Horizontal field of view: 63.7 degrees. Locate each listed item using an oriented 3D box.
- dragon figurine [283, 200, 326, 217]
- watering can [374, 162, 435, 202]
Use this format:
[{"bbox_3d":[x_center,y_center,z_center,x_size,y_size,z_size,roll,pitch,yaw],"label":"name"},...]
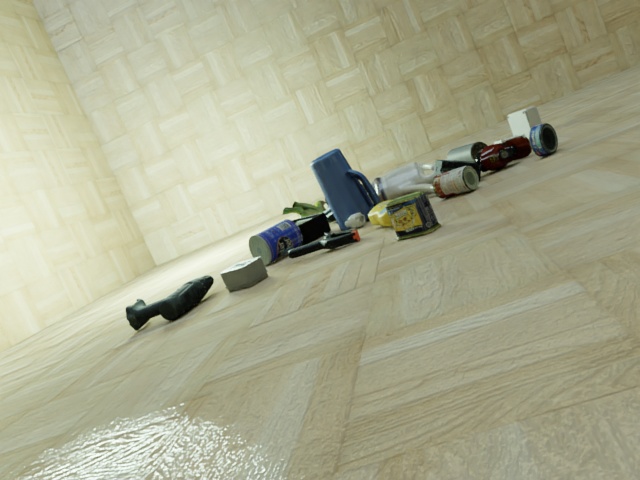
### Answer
[{"bbox_3d":[0.006,-0.105,2.087,0.242,0.120,0.416,2,22,31],"label":"dragon figurine"},{"bbox_3d":[0.279,-0.172,1.634,0.223,0.103,0.353,-22,17,13],"label":"watering can"}]
